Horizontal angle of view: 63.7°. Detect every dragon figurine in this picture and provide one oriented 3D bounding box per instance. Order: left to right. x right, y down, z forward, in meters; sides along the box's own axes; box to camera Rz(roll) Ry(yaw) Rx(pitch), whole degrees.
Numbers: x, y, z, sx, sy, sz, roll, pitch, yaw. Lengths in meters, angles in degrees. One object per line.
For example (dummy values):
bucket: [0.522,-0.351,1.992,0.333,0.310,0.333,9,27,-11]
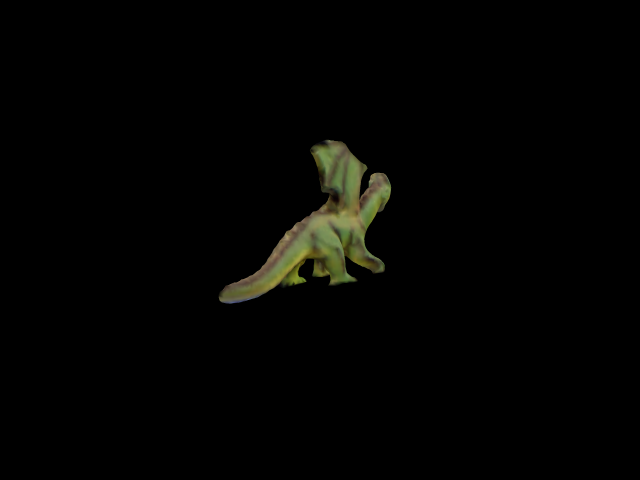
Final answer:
dragon figurine: [0.003,-0.043,0.850,0.122,0.242,0.412,4,8,39]
